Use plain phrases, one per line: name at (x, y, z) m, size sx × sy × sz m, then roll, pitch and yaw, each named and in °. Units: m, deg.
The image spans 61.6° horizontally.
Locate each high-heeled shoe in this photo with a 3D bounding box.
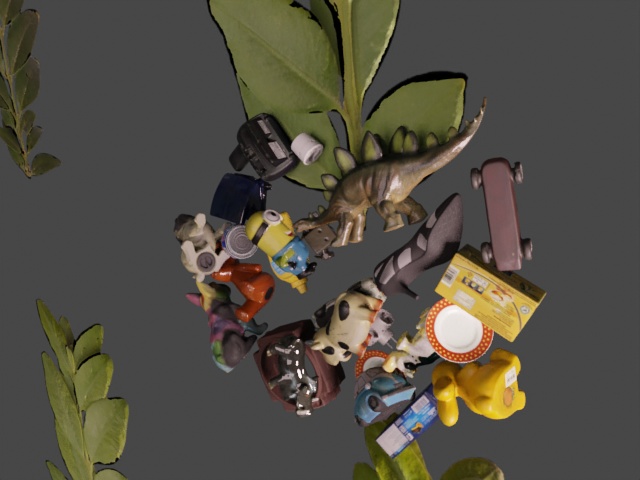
high-heeled shoe at (0.192, 0.007, 1.075) m, size 0.145 × 0.086 × 0.248 m, roll 39°, pitch -72°, yaw 55°

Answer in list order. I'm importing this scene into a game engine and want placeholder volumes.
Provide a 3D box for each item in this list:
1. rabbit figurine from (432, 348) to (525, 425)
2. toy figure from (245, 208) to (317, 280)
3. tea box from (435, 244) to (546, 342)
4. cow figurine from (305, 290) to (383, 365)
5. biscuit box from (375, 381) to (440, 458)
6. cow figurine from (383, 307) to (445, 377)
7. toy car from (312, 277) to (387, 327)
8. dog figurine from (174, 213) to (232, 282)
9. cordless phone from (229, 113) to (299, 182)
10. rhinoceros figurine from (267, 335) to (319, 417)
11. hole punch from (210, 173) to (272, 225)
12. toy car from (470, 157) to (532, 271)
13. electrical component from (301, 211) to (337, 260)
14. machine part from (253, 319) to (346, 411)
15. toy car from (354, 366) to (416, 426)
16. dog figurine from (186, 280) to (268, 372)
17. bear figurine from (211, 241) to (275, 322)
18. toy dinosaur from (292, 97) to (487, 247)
rabbit figurine at (0.286, 0.289, 1.045) m, size 0.173 × 0.162 × 0.121 m, roll 10°, pitch -57°, yaw 51°
toy figure at (-0.087, 0.011, 1.179) m, size 0.089 × 0.082 × 0.180 m, roll -39°, pitch -86°, yaw -8°
tea box at (0.314, 0.095, 0.999) m, size 0.170 × 0.068 × 0.098 m, roll 36°, pitch -58°, yaw 19°
cow figurine at (0.047, 0.190, 1.138) m, size 0.127 × 0.085 × 0.194 m, roll 24°, pitch -56°, yaw 14°
biscuit box at (0.204, 0.391, 1.170) m, size 0.059 × 0.063 × 0.202 m, roll 45°, pitch -56°, yaw 16°
cow figurine at (0.207, 0.228, 1.110) m, size 0.098 × 0.068 × 0.167 m, roll 38°, pitch -64°, yaw 5°
toy car at (0.061, 0.153, 1.201) m, size 0.202 × 0.056 × 0.073 m, roll -39°, pitch -92°, yaw 37°
dog figurine at (-0.316, 0.018, 1.345) m, size 0.191 × 0.121 × 0.172 m, roll -6°, pitch -121°, yaw 54°
cordless phone at (-0.146, -0.186, 1.236) m, size 0.146 × 0.089 × 0.184 m, roll 57°, pitch -42°, yaw 5°
rhinoceros figurine at (-0.055, 0.306, 1.217) m, size 0.112 × 0.073 × 0.190 m, roll -4°, pitch -80°, yaw 24°
hole punch at (-0.194, -0.097, 1.281) m, size 0.142 × 0.092 × 0.115 m, roll 17°, pitch -70°, yaw 34°
toy car at (0.325, -0.046, 0.958) m, size 0.089 × 0.053 × 0.202 m, roll -8°, pitch -84°, yaw 25°
electrical component at (-0.001, -0.003, 1.204) m, size 0.078 × 0.045 × 0.102 m, roll -45°, pitch -101°, yaw 6°
machine part at (-0.054, 0.307, 1.309) m, size 0.201 × 0.087 × 0.201 m, roll -21°, pitch -88°, yaw 38°
toy car at (0.126, 0.329, 1.164) m, size 0.161 × 0.109 × 0.103 m, roll -58°, pitch -133°, yaw 45°
dog figurine at (-0.259, 0.204, 1.367) m, size 0.219 × 0.191 × 0.108 m, roll 40°, pitch -49°, yaw 0°
bear figurine at (-0.213, 0.094, 1.328) m, size 0.196 × 0.132 × 0.120 m, roll 27°, pitch -59°, yaw 18°
toy dinosaur at (0.123, -0.114, 1.047) m, size 0.472 × 0.105 × 0.198 m, roll -21°, pitch -91°, yaw 33°
